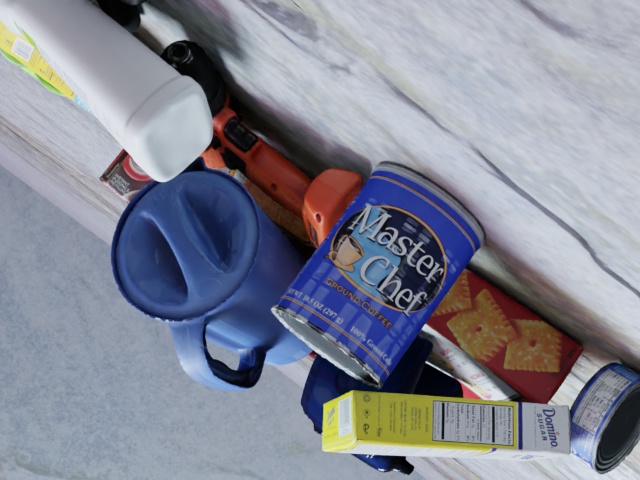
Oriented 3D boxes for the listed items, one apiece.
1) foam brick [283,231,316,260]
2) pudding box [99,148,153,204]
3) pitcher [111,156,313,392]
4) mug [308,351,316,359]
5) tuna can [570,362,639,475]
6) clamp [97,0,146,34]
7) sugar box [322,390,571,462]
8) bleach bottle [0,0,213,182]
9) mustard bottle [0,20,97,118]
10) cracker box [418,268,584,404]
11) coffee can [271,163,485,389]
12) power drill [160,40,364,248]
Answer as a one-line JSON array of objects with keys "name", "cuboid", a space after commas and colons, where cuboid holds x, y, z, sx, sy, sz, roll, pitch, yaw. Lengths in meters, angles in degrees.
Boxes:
[{"name": "foam brick", "cuboid": [-0.007, 0.001, 1.094, 0.051, 0.053, 0.078, 39, 167, -11]}, {"name": "pudding box", "cuboid": [-0.190, -0.071, 1.260, 0.113, 0.090, 0.039, 42, 170, -31]}, {"name": "pitcher", "cuboid": [-0.074, 0.048, 0.959, 0.145, 0.149, 0.242, 37, 176, 27]}, {"name": "mug", "cuboid": [0.026, 0.100, 1.249, 0.117, 0.081, 0.093, 24, 160, -13]}, {"name": "tuna can", "cuboid": [0.232, 0.142, 0.854, 0.034, 0.086, 0.086, 31, 167, 37]}, {"name": "clamp", "cuboid": [-0.178, -0.216, 0.777, 0.164, 0.036, 0.210, 41, 172, -20]}, {"name": "sugar box", "cuboid": [0.098, 0.148, 0.843, 0.176, 0.048, 0.093, 3, 165, -14]}, {"name": "bleach bottle", "cuboid": [-0.190, -0.155, 0.822, 0.251, 0.068, 0.102, 43, 168, 17]}, {"name": "mustard bottle", "cuboid": [-0.200, -0.149, 0.953, 0.191, 0.058, 0.096, 38, 153, -11]}, {"name": "cracker box", "cuboid": [0.117, 0.074, 0.965, 0.214, 0.072, 0.164, 36, 167, 11]}, {"name": "coffee can", "cuboid": [0.045, 0.027, 0.813, 0.103, 0.140, 0.103, 35, 168, 8]}, {"name": "power drill", "cuboid": [-0.049, -0.076, 0.890, 0.188, 0.057, 0.184, 39, 170, 16]}]
